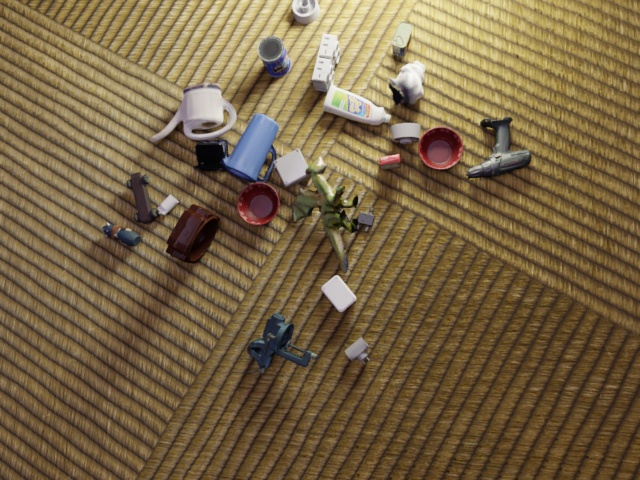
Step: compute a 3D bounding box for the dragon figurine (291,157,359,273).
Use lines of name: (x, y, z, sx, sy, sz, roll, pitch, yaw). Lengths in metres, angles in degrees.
dragon figurine: (0.006, -0.094, 1.872, 0.243, 0.123, 0.407, 9, 100, 30)

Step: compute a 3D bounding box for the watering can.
watering can: (-0.494, -0.490, 1.993, 0.347, 0.103, 0.226, -6, 79, 6)

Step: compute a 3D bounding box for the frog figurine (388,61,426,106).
frog figurine: (0.341, -0.581, 1.897, 0.160, 0.124, 0.135, -38, 112, -8)
